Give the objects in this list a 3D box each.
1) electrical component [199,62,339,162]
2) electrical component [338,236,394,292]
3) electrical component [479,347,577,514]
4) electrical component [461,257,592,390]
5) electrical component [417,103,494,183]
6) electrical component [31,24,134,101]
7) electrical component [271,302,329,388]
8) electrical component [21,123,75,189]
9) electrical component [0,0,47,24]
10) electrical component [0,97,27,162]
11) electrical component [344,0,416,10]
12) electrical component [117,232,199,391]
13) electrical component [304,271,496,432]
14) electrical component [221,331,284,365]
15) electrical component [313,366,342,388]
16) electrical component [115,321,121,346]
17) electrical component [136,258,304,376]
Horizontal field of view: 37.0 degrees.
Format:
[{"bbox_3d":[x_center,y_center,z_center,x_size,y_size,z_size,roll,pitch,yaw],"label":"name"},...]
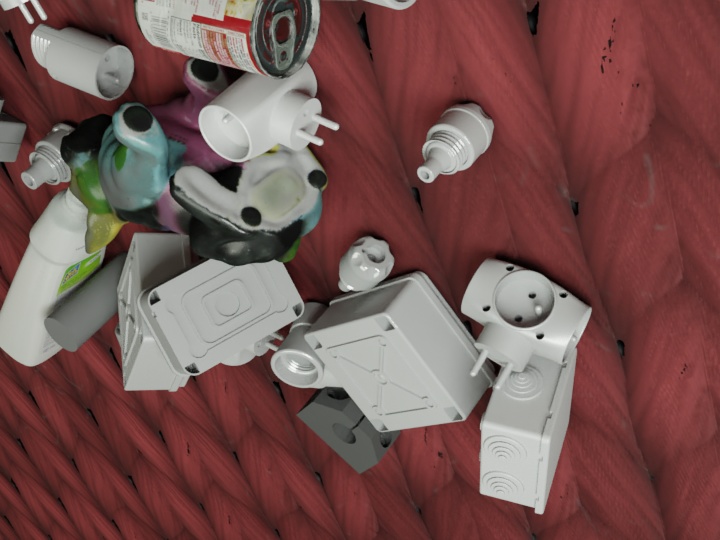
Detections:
[{"bbox_3d":[-0.053,-0.104,0.715,0.079,0.077,0.043,26,141,20],"label":"electrical component"},{"bbox_3d":[0.000,0.000,0.811,0.035,0.035,0.061,43,147,-1],"label":"electrical component"},{"bbox_3d":[0.118,0.108,0.762,0.048,0.099,0.099,12,136,17],"label":"electrical component"},{"bbox_3d":[0.103,0.042,0.724,0.077,0.079,0.044,28,167,19],"label":"electrical component"},{"bbox_3d":[0.055,-0.075,0.659,0.035,0.061,0.035,25,141,22],"label":"electrical component"},{"bbox_3d":[-0.221,-0.165,0.835,0.081,0.043,0.043,23,140,23],"label":"electrical component"},{"bbox_3d":[-0.043,0.058,0.883,0.044,0.065,0.044,10,134,11],"label":"electrical component"},{"bbox_3d":[-0.266,-0.094,0.934,0.048,0.062,0.048,24,140,22],"label":"electrical component"},{"bbox_3d":[-0.265,-0.223,0.814,0.077,0.044,0.079,0,128,42],"label":"electrical component"},{"bbox_3d":[-0.339,-0.140,0.952,0.047,0.083,0.075,27,103,20],"label":"electrical component"},{"bbox_3d":[0.000,-0.175,0.626,0.065,0.044,0.044,13,135,40],"label":"electrical component"},{"bbox_3d":[-0.177,0.038,0.946,0.056,0.108,0.108,1,150,-22],"label":"electrical component"},{"bbox_3d":[0.030,0.066,0.832,0.109,0.056,0.108,-19,114,50],"label":"electrical component"},{"bbox_3d":[-0.099,0.051,0.946,0.079,0.043,0.077,24,141,22],"label":"electrical component"},{"bbox_3d":[-0.024,0.081,0.913,0.046,0.040,0.040,1,128,36],"label":"electrical component"},{"bbox_3d":[-0.209,0.069,1.059,0.055,0.055,0.047,7,128,38],"label":"electrical component"},{"bbox_3d":[-0.113,0.028,0.864,0.078,0.113,0.057,63,160,-6],"label":"electrical component"}]
